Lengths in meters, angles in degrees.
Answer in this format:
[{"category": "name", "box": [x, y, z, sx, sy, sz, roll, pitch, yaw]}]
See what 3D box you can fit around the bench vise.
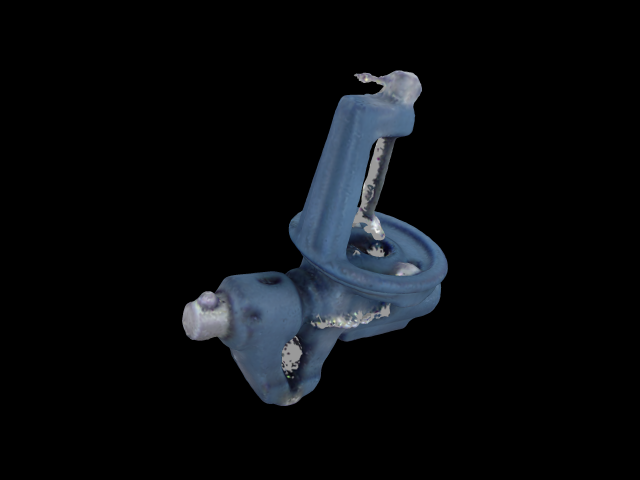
[{"category": "bench vise", "box": [0.013, 0.006, 0.394, 0.121, 0.220, 0.208, 25, 43, 31]}]
